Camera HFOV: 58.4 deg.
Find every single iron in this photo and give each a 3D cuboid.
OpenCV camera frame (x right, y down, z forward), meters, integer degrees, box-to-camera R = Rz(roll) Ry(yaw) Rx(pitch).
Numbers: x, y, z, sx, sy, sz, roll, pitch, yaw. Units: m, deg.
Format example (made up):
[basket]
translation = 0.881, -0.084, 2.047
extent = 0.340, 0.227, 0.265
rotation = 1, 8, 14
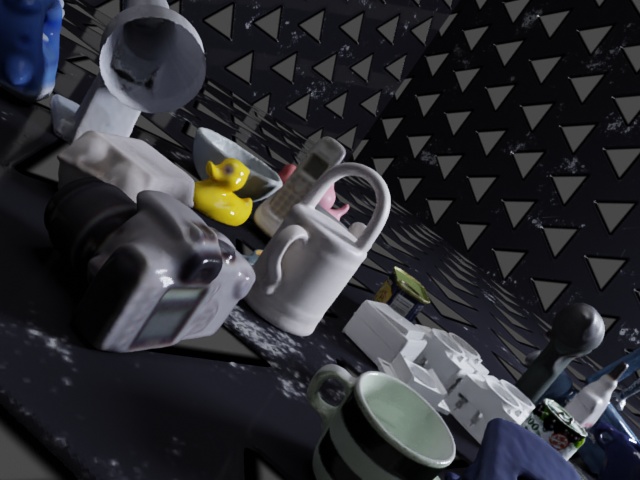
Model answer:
[iron]
translation = -0.392, -0.281, 0.773
extent = 0.119, 0.141, 0.258
rotation = 32, 12, -19

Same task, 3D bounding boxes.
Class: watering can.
[watering can]
translation = 0.004, 0.001, 0.645
extent = 0.101, 0.194, 0.173
rotation = 36, 11, 2

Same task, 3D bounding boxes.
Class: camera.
[camera]
translation = -0.137, 0.006, 0.455
extent = 0.136, 0.100, 0.144
rotation = 40, 12, 21

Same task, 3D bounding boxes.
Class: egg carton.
[egg carton]
translation = -0.204, -0.062, 0.616
extent = 0.107, 0.069, 0.150
rotation = 37, 11, 7

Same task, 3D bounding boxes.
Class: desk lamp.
[desk lamp]
translation = -0.245, -0.209, 0.724
extent = 0.118, 0.213, 0.202
rotation = 26, 15, -39

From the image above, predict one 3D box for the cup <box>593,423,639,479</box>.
[cup]
translation = 0.400, 0.315, 0.769
extent = 0.092, 0.095, 0.117
rotation = 23, 17, -47

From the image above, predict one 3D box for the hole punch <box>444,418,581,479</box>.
[hole punch]
translation = 0.173, 0.225, 0.488
extent = 0.108, 0.091, 0.101
rotation = 35, 11, -1

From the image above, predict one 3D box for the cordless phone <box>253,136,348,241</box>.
[cordless phone]
translation = 0.000, -0.056, 0.883
extent = 0.147, 0.185, 0.094
rotation = 38, 12, 12

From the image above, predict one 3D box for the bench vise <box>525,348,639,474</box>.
[bench vise]
translation = 0.429, 0.231, 0.876
extent = 0.207, 0.219, 0.121
rotation = 35, 11, -3

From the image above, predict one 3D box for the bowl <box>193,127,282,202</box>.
[bowl]
translation = -0.150, -0.112, 0.960
extent = 0.167, 0.074, 0.167
rotation = 34, 11, -8

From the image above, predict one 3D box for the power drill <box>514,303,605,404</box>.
[power drill]
translation = 0.329, 0.180, 0.822
extent = 0.075, 0.208, 0.230
rotation = 41, 13, 26

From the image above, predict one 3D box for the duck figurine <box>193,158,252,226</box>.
[duck figurine]
translation = -0.134, -0.075, 0.826
extent = 0.105, 0.086, 0.077
rotation = 26, 15, -39

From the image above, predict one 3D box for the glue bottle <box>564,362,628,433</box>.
[glue bottle]
translation = 0.361, 0.234, 0.786
extent = 0.078, 0.173, 0.037
rotation = 21, 18, -51

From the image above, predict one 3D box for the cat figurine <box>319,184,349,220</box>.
[cat figurine]
translation = 0.006, -0.067, 1.118
extent = 0.128, 0.117, 0.067
rotation = 25, 15, -42

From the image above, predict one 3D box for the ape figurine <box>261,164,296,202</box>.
[ape figurine]
translation = -0.072, -0.105, 1.109
extent = 0.078, 0.092, 0.076
rotation = 35, 11, -1
